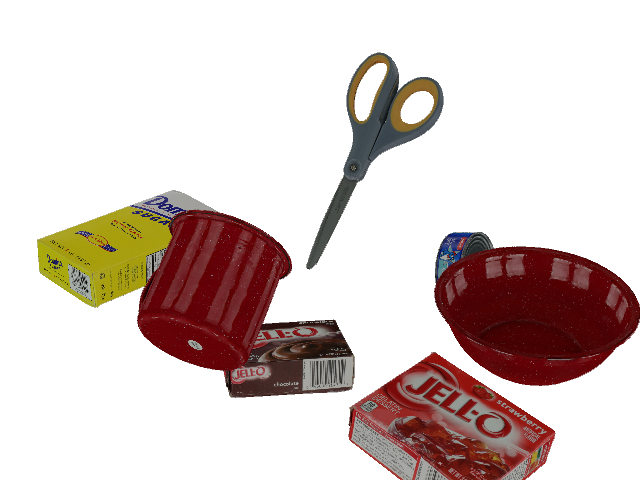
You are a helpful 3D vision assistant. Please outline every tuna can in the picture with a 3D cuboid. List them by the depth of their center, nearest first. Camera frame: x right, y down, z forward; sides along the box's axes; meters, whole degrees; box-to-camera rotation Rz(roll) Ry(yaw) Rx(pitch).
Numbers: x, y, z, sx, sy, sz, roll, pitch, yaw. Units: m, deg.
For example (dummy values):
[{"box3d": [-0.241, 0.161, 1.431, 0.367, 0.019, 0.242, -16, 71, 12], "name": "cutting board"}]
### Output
[{"box3d": [0.158, 0.033, 1.158, 0.034, 0.086, 0.086, 2, 1, 34], "name": "tuna can"}]

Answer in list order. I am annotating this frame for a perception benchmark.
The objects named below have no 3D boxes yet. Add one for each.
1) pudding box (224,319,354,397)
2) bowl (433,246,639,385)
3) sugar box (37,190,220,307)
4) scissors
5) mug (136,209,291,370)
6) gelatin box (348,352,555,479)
[{"box3d": [-0.032, 0.105, 0.965, 0.113, 0.039, 0.090, 0, 18, -10], "name": "pudding box"}, {"box3d": [0.171, 0.068, 0.861, 0.162, 0.055, 0.162, 0, 31, 0], "name": "bowl"}, {"box3d": [-0.185, 0.004, 1.077, 0.093, 0.048, 0.175, 27, 39, 35], "name": "sugar box"}, {"box3d": [0.050, -0.067, 0.932, 0.096, 0.202, 0.016, 7, -11, 21], "name": "scissors"}, {"box3d": [-0.086, 0.038, 0.750, 0.117, 0.081, 0.093, -3, -35, 39], "name": "mug"}, {"box3d": [0.071, 0.107, 0.589, 0.073, 0.030, 0.089, -26, 46, -38], "name": "gelatin box"}]
